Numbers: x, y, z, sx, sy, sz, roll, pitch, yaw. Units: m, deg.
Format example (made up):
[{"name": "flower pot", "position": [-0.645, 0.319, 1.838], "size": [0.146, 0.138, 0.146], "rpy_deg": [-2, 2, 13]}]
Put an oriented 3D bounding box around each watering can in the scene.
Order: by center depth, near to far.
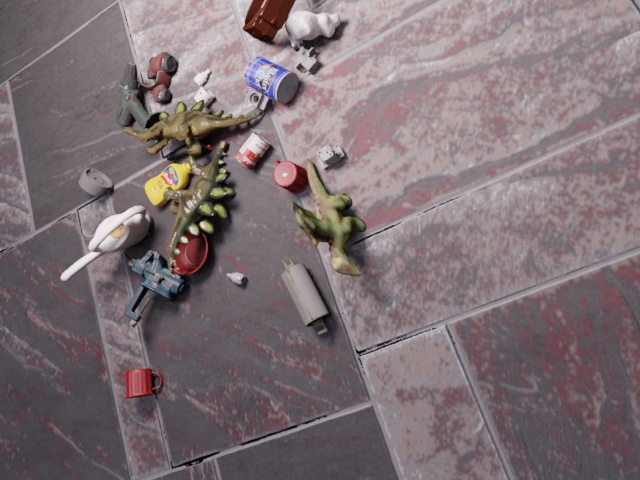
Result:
[{"name": "watering can", "position": [-0.688, 0.002, 1.701], "size": [0.345, 0.225, 0.104], "rpy_deg": [-41, 88, 12]}]

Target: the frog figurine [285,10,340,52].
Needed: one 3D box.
[{"name": "frog figurine", "position": [-0.022, -0.662, 1.575], "size": [0.158, 0.139, 0.122], "rpy_deg": [-27, 97, 20]}]

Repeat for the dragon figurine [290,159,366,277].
[{"name": "dragon figurine", "position": [0.004, -0.071, 1.408], "size": [0.121, 0.242, 0.415], "rpy_deg": [-37, 71, 20]}]
